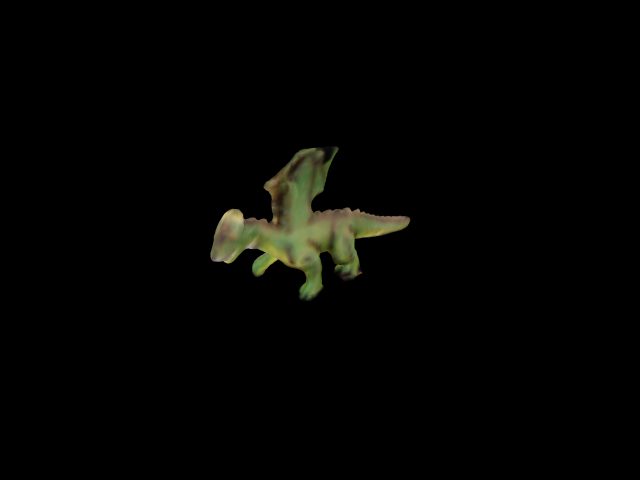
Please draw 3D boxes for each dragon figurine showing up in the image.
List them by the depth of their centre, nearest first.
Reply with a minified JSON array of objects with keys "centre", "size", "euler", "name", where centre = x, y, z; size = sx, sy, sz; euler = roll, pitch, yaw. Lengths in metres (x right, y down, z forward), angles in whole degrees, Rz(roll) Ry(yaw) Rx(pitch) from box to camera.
[{"centre":[0.003,-0.043,0.850],"size":[0.414,0.237,0.124],"euler":[-27,47,-28],"name":"dragon figurine"}]
